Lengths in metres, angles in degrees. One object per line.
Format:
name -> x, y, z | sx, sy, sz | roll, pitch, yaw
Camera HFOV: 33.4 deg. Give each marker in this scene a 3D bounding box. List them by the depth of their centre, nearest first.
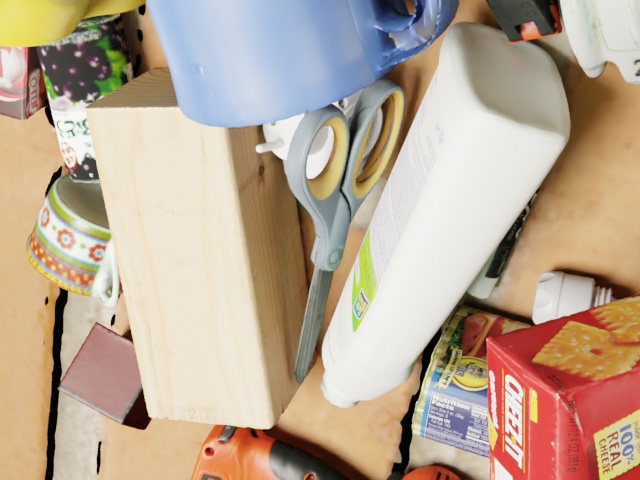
marker -> 0.114, -0.019, 0.626 | 0.020, 0.020, 0.121 | 25, 120, 9

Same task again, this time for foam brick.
foam brick -> -0.137, 0.096, 0.736 | 0.053, 0.078, 0.051 | 27, 79, 7

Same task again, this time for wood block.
wood block -> -0.067, 0.003, 0.665 | 0.090, 0.090, 0.206 | 2, 114, 20

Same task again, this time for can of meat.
can of meat -> 0.109, 0.087, 0.631 | 0.084, 0.102, 0.057 | 15, 119, 16

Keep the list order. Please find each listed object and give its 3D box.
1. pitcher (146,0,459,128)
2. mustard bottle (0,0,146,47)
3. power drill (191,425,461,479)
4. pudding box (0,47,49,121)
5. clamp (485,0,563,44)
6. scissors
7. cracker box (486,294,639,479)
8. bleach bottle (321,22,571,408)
pitcher -> -0.036, -0.186, 0.512 | 0.149, 0.145, 0.243 | -19, 121, -1
mustard bottle -> -0.163, -0.148, 0.571 | 0.096, 0.191, 0.058 | 38, 121, 0
power drill -> -0.005, 0.211, 0.759 | 0.188, 0.057, 0.185 | 22, 116, 7
pudding box -> -0.230, -0.136, 0.692 | 0.113, 0.039, 0.090 | 17, 118, 13
clamp -> 0.082, -0.171, 0.514 | 0.039, 0.120, 0.171 | -6, 116, 33
scissors -> -0.004, 0.001, 0.614 | 0.016, 0.096, 0.202 | 31, 108, 32
cracker box -> 0.195, 0.107, 0.556 | 0.213, 0.072, 0.164 | -13, 115, -18
bleach bottle -> 0.056, 0.004, 0.625 | 0.068, 0.102, 0.251 | 16, 130, -11
